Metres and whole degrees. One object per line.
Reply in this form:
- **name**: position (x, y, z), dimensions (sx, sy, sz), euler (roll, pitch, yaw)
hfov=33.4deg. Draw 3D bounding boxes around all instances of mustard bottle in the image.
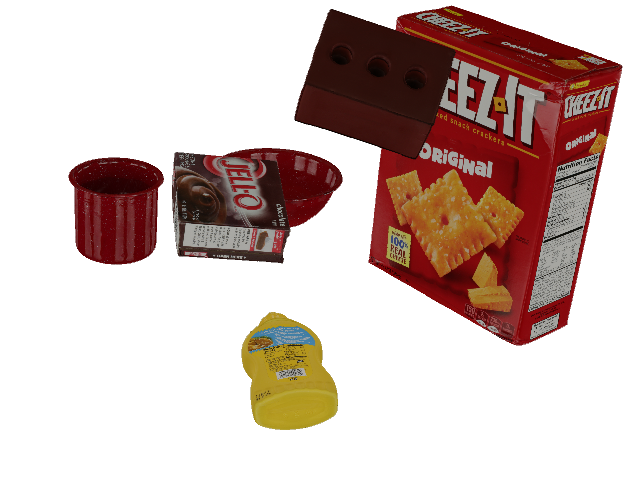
- **mustard bottle**: position (-0.043, 0.142, 1.256), dimensions (0.096, 0.058, 0.192), euler (-8, 30, -8)

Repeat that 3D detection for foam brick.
- **foam brick**: position (0.031, -0.090, 0.618), dimensions (0.078, 0.053, 0.051), euler (18, -19, 1)

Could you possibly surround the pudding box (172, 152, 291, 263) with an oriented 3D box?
- **pudding box**: position (-0.076, -0.029, 0.884), dimensions (0.090, 0.039, 0.113), euler (3, 36, -12)

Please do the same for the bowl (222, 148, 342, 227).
- **bowl**: position (-0.056, -0.058, 1.296), dimensions (0.162, 0.055, 0.162), euler (4, 26, -2)

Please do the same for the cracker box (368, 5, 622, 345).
- **cracker box**: position (0.122, -0.050, 0.809), dimensions (0.071, 0.214, 0.164), euler (-19, 36, -37)

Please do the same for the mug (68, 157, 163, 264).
- **mug**: position (-0.205, -0.034, 1.086), dimensions (0.093, 0.081, 0.117), euler (6, 27, -1)
